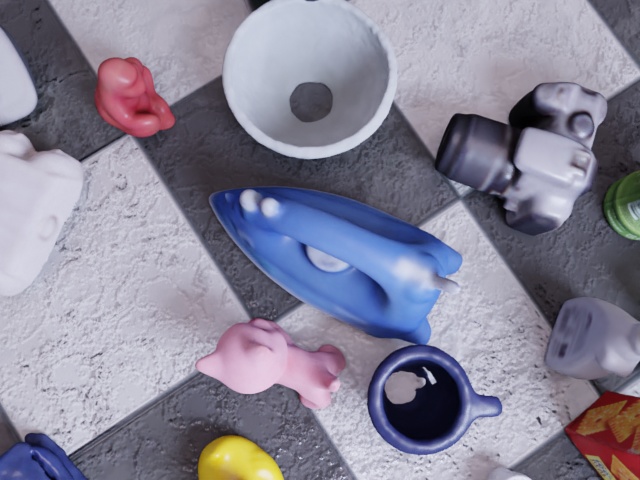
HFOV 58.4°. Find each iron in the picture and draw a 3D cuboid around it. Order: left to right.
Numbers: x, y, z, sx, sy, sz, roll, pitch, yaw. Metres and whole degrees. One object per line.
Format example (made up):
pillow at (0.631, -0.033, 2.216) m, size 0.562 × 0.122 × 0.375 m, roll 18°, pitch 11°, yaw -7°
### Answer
iron at (0.005, 0.002, 0.520) m, size 0.258 × 0.141 × 0.119 m, roll 24°, pitch 82°, yaw 2°

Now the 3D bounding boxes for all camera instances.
camera at (0.192, -0.093, 0.559) m, size 0.137 × 0.101 × 0.143 m, roll 19°, pitch 82°, yaw 1°

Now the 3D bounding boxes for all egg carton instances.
egg carton at (-0.299, -0.026, 0.552) m, size 0.107 × 0.069 × 0.150 m, roll 22°, pitch 82°, yaw 2°

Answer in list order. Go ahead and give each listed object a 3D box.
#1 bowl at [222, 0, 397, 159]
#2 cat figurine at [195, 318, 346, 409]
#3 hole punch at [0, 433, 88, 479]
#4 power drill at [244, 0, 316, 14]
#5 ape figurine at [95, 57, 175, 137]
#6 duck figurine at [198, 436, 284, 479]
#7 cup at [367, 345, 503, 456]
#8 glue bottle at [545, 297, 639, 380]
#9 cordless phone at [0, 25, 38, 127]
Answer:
bowl at (-0.010, -0.154, 0.575) m, size 0.167 × 0.074 × 0.167 m, roll 0°, pitch 82°, yaw -1°
cat figurine at (-0.040, 0.111, 0.515) m, size 0.128 × 0.117 × 0.067 m, roll 19°, pitch 82°, yaw 2°
hole punch at (-0.265, 0.241, 0.504) m, size 0.101 × 0.091 × 0.108 m, roll -44°, pitch 85°, yaw -7°
power drill at (-0.041, -0.274, 0.524) m, size 0.075 × 0.208 × 0.229 m, roll -22°, pitch 83°, yaw -4°
ape figurine at (-0.188, -0.146, 0.561) m, size 0.076 × 0.092 × 0.078 m, roll 4°, pitch 82°, yaw -1°
duck figurine at (-0.073, 0.231, 0.513) m, size 0.077 × 0.086 × 0.104 m, roll -31°, pitch 84°, yaw -5°
cup at (0.098, 0.142, 0.526) m, size 0.117 × 0.095 × 0.092 m, roll 5°, pitch 82°, yaw -1°
glue bottle at (0.254, 0.087, 0.498) m, size 0.037 × 0.173 × 0.078 m, roll 22°, pitch 82°, yaw 2°
cordless phone at (-0.360, -0.162, 0.511) m, size 0.147 × 0.185 × 0.094 m, roll -22°, pitch 83°, yaw -4°
